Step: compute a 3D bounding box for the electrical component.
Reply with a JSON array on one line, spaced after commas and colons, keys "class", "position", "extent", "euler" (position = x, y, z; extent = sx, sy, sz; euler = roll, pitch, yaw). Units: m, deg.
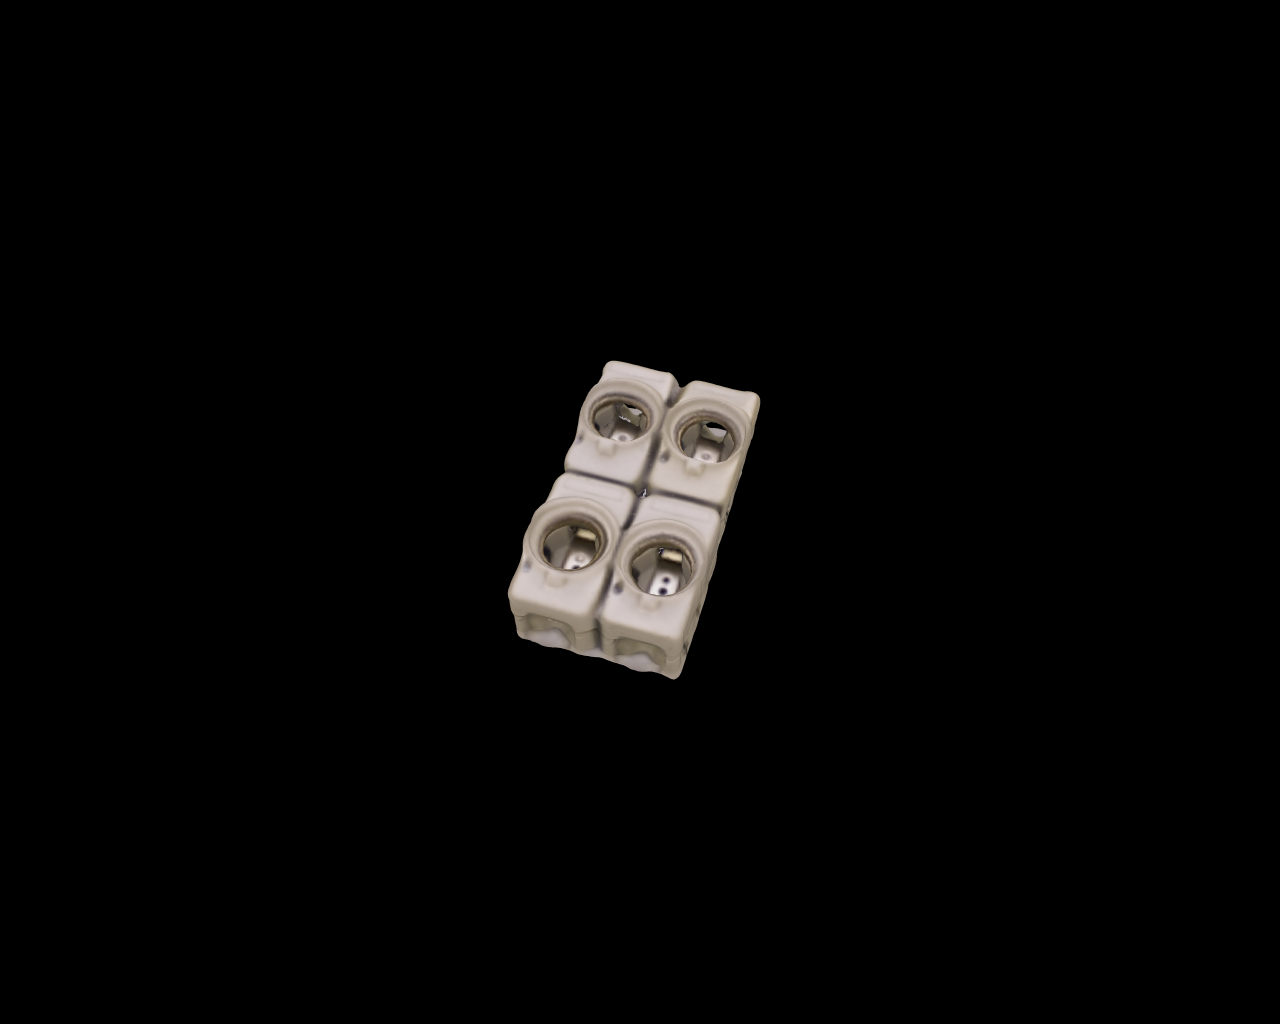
[{"class": "electrical component", "position": [0.001, -0.003, 0.650], "extent": [0.105, 0.186, 0.060], "euler": [15, -32, 9]}]
